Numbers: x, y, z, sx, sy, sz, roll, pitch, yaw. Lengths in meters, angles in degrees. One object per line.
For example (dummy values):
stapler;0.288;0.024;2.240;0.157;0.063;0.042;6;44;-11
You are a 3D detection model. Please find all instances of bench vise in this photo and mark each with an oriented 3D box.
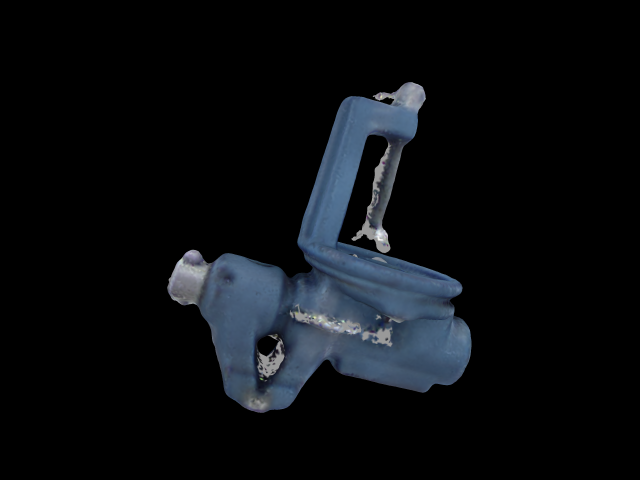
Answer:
bench vise;0.009;0.003;0.389;0.208;0.220;0.121;-4;8;-27
